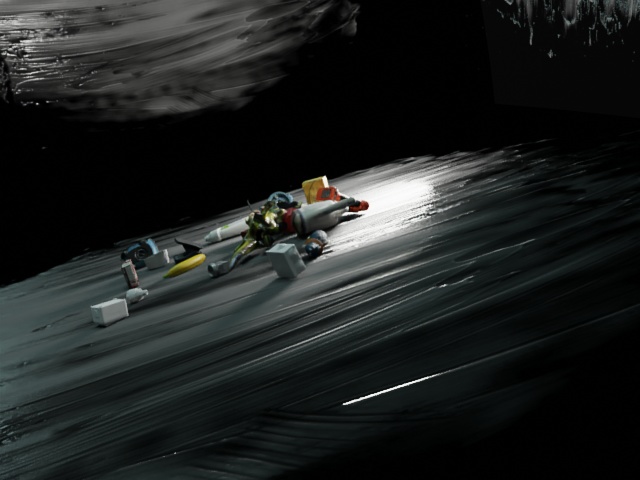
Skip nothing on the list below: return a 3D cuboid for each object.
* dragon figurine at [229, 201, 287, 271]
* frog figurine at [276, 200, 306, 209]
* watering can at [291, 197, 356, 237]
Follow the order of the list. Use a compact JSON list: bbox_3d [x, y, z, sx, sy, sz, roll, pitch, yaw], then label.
[{"bbox_3d":[-0.248,-0.004,1.923,0.418,0.122,0.239,-49,6,-34],"label":"dragon figurine"},{"bbox_3d":[-0.102,-0.105,2.216,0.137,0.125,0.157,-21,-26,15],"label":"frog figurine"},{"bbox_3d":[0.006,-0.096,1.906,0.225,0.104,0.345,-17,-5,-12],"label":"watering can"}]
